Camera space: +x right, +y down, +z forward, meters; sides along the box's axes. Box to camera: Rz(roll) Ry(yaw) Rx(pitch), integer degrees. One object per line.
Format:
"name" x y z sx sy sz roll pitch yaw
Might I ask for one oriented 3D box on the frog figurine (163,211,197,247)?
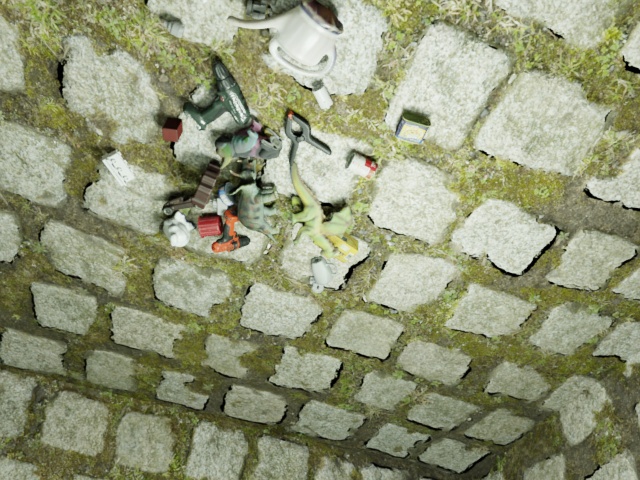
"frog figurine" -0.581 -0.023 2.076 0.122 0.134 0.163 -6 41 12

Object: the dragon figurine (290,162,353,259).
"dragon figurine" 0.006 -0.099 1.973 0.243 0.402 0.124 1 26 3

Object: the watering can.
"watering can" -0.080 -0.622 1.527 0.345 0.106 0.221 25 -51 -29
